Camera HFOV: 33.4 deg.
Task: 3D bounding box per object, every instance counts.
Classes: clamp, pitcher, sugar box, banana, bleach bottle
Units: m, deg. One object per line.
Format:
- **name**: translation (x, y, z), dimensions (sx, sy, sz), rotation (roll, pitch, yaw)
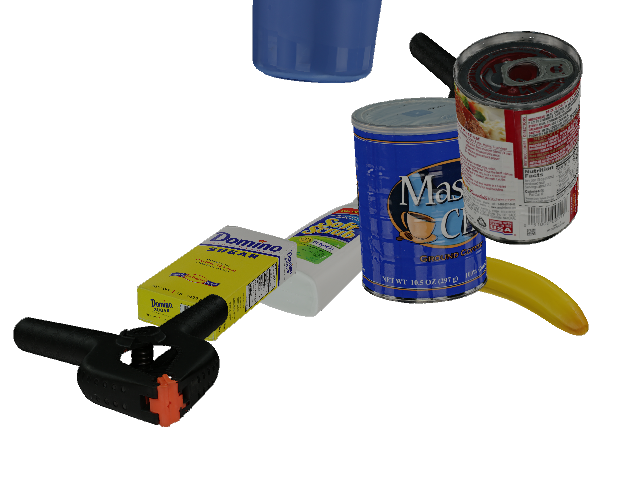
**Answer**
- **clamp**: translation (0.146, -0.146, 1.021), dimensions (0.120, 0.039, 0.171), rotation (2, 44, 1)
- **pitcher**: translation (0.007, -0.261, 0.914), dimensions (0.145, 0.243, 0.149), rotation (6, 17, 7)
- **sugar box**: translation (-0.105, 0.040, 1.126), dimensions (0.093, 0.048, 0.176), rotation (14, 31, 22)
- **banana**: translation (0.183, 0.050, 1.087), dimensions (0.198, 0.069, 0.037), rotation (13, -38, 25)
- **clamp**: translation (-0.117, 0.078, 0.752), dimensions (0.164, 0.036, 0.210), rotation (-9, 14, -24)
- **bleach bottle**: translation (0.020, 0.001, 1.329), dimensions (0.103, 0.068, 0.250), rotation (16, 36, 27)

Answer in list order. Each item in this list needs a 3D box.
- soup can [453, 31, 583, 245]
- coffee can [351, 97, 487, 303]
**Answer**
- **soup can**: translation (0.112, -0.056, 0.599), dimensions (0.068, 0.102, 0.068), rotation (-6, 43, 6)
- **coffee can**: translation (0.079, -0.034, 0.844), dimensions (0.103, 0.140, 0.103), rotation (-4, 19, 1)
